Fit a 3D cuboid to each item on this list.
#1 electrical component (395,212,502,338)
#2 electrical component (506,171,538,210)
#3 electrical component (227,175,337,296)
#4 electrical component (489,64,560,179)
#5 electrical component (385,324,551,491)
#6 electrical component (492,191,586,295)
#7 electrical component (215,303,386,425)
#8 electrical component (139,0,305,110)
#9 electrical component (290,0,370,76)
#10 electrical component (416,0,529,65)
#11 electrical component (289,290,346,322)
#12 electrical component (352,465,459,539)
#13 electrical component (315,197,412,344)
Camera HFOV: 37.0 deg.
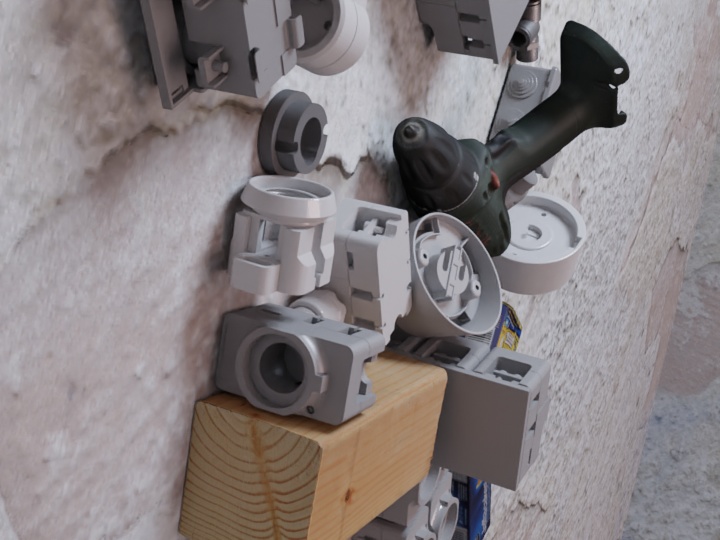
[{"bbox_3d":[0.063,0.005,0.831,0.099,0.064,0.099,12,71,-39],"label":"electrical component"},{"bbox_3d":[0.141,-0.084,1.021,0.079,0.043,0.077,-39,177,32],"label":"electrical component"},{"bbox_3d":[-0.045,-0.023,0.645,0.078,0.058,0.057,-26,129,-61],"label":"electrical component"},{"bbox_3d":[0.170,-0.149,1.073,0.100,0.048,0.099,36,70,-66],"label":"electrical component"},{"bbox_3d":[0.069,0.101,0.855,0.062,0.150,0.089,-36,135,-56],"label":"electrical component"},{"bbox_3d":[0.167,-0.022,1.072,0.108,0.108,0.060,-55,155,-40],"label":"electrical component"},{"bbox_3d":[-0.039,0.057,0.661,0.056,0.089,0.050,-15,116,-64],"label":"electrical component"},{"bbox_3d":[-0.069,-0.146,0.509,0.078,0.063,0.121,-53,148,-43],"label":"electrical component"},{"bbox_3d":[-0.009,-0.183,0.639,0.074,0.052,0.138,7,96,-67],"label":"electrical component"},{"bbox_3d":[0.082,-0.259,0.794,0.105,0.060,0.186,-64,154,-27],"label":"electrical component"},{"bbox_3d":[-0.037,0.036,0.726,0.061,0.035,0.035,-31,131,-56],"label":"electrical component"},{"bbox_3d":[0.044,0.200,0.971,0.105,0.060,0.186,-42,140,-53],"label":"electrical component"},{"bbox_3d":[0.000,0.000,0.760,0.050,0.056,0.089,-52,147,-44],"label":"electrical component"}]
